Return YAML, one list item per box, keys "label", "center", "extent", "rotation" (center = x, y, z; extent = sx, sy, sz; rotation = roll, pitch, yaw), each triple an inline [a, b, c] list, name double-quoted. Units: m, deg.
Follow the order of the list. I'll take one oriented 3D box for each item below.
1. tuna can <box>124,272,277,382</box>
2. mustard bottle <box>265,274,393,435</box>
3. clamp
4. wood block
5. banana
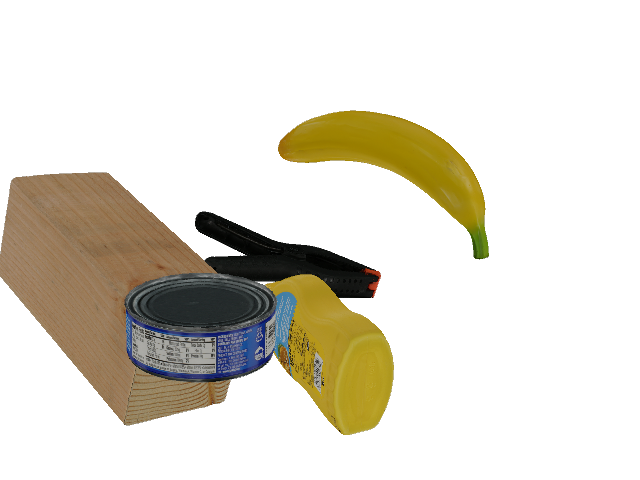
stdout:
- label: "tuna can"
  center: [-0.068, 0.048, 0.606]
  extent: [0.086, 0.034, 0.086]
  rotation: [2, 18, -1]
- label: "mustard bottle"
  center: [-0.007, 0.084, 0.943]
  extent: [0.058, 0.096, 0.192]
  rotation: [-11, 27, -25]
- label: "clamp"
  center: [-0.037, 0.027, 1.131]
  extent: [0.210, 0.036, 0.164]
  rotation: [16, 18, -6]
- label: "wood block"
  center: [-0.154, 0.035, 0.804]
  extent: [0.090, 0.091, 0.206]
  rotation: [-7, 33, -42]
- label: "banana"
  center: [0.046, -0.057, 0.770]
  extent: [0.198, 0.070, 0.037]
  rotation: [30, 18, 34]
